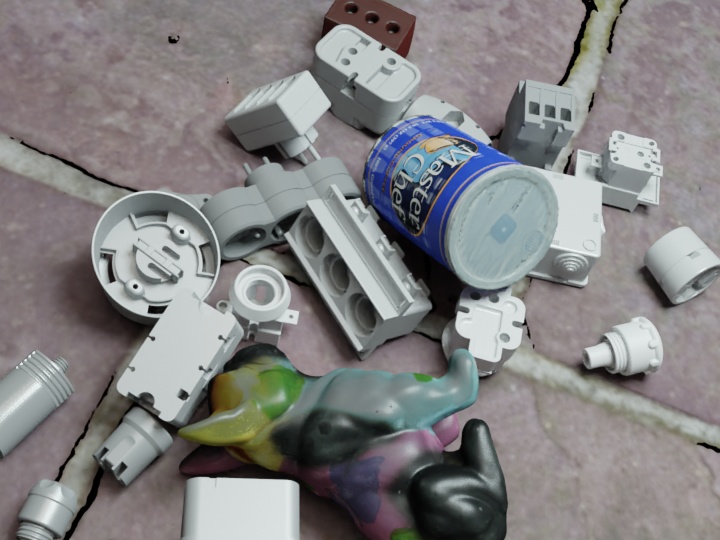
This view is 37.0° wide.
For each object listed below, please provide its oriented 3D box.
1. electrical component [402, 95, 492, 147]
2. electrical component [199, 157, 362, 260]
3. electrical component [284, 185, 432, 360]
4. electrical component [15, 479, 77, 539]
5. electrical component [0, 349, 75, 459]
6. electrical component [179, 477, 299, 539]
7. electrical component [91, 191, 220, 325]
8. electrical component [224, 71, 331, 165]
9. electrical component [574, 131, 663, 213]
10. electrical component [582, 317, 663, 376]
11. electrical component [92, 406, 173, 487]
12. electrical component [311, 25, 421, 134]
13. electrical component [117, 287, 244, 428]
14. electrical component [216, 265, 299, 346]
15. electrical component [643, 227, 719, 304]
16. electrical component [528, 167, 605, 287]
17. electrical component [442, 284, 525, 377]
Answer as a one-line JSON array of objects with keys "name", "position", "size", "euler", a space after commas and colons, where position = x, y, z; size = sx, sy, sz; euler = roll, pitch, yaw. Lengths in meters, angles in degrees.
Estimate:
[{"name": "electrical component", "position": [0.067, -0.110, 0.977], "size": [0.077, 0.043, 0.079], "euler": [38, 60, 12]}, {"name": "electrical component", "position": [-0.075, -0.066, 0.916], "size": [0.138, 0.052, 0.073], "euler": [-21, 65, -22]}, {"name": "electrical component", "position": [0.000, 0.000, 0.883], "size": [0.063, 0.078, 0.121], "euler": [-12, 59, -43]}, {"name": "electrical component", "position": [-0.223, 0.179, 0.746], "size": [0.035, 0.035, 0.061], "euler": [21, 59, 2]}, {"name": "electrical component", "position": [-0.246, 0.094, 0.788], "size": [0.043, 0.043, 0.081], "euler": [36, 59, 12]}, {"name": "electrical component", "position": [-0.083, 0.188, 0.722], "size": [0.078, 0.113, 0.057], "euler": [4, 55, -9]}, {"name": "electrical component", "position": [-0.161, -0.007, 0.851], "size": [0.099, 0.064, 0.099], "euler": [4, 71, -11]}, {"name": "electrical component", "position": [-0.063, -0.124, 0.948], "size": [0.075, 0.083, 0.047], "euler": [54, 55, -23]}, {"name": "electrical component", "position": [0.241, -0.092, 0.990], "size": [0.081, 0.063, 0.042], "euler": [13, 56, -3]}, {"name": "electrical component", "position": [0.218, 0.068, 0.899], "size": [0.062, 0.048, 0.048], "euler": [-12, 62, -10]}, {"name": "electrical component", "position": [-0.167, 0.130, 0.785], "size": [0.040, 0.040, 0.046], "euler": [38, 65, 12]}, {"name": "electrical component", "position": [0.003, -0.172, 0.993], "size": [0.095, 0.059, 0.053], "euler": [34, 58, 10]}, {"name": "electrical component", "position": [-0.132, 0.067, 0.801], "size": [0.050, 0.055, 0.089], "euler": [30, 78, 8]}, {"name": "electrical component", "position": [-0.081, 0.028, 0.855], "size": [0.066, 0.055, 0.048], "euler": [11, 57, -4]}, {"name": "electrical component", "position": [0.285, -0.005, 0.951], "size": [0.055, 0.055, 0.047], "euler": [-21, 61, -22]}, {"name": "electrical component", "position": [0.167, -0.041, 0.952], "size": [0.100, 0.048, 0.099], "euler": [12, 57, -3]}, {"name": "electrical component", "position": [0.099, 0.052, 0.875], "size": [0.058, 0.057, 0.078], "euler": [15, 57, -2]}]
